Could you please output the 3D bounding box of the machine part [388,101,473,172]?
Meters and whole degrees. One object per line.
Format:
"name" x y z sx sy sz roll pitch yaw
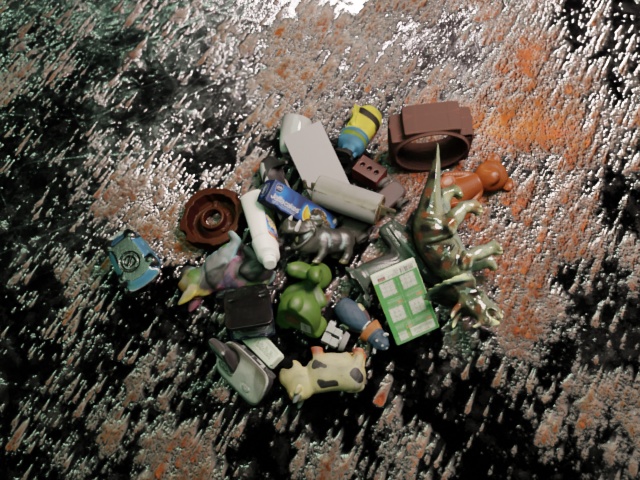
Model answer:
"machine part" 0.270 -0.249 1.333 0.201 0.201 0.087 -5 68 5

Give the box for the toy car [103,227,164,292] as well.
"toy car" -0.467 0.053 1.359 0.109 0.103 0.162 -37 77 -5

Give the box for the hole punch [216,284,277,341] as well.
"hole punch" -0.163 0.169 1.245 0.142 0.092 0.116 -9 55 -1

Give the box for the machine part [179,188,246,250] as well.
"machine part" -0.277 -0.053 1.406 0.179 0.056 0.179 -4 65 8

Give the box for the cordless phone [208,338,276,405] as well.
"cordless phone" -0.175 0.276 1.177 0.147 0.184 0.089 39 73 21

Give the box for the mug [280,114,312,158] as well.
"mug" -0.060 -0.276 1.465 0.110 0.080 0.107 13 80 7

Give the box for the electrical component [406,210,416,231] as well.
"electrical component" 0.250 -0.036 1.302 0.075 0.047 0.119 40 50 20

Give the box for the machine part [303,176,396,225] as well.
"machine part" 0.068 -0.097 1.306 0.243 0.079 0.079 19 71 15

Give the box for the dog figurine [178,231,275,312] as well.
"dog figurine" -0.241 0.101 1.309 0.192 0.108 0.219 41 82 18

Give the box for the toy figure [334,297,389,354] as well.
"toy figure" 0.102 0.195 1.242 0.155 0.064 0.058 41 41 17

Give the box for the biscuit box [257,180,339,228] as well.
"biscuit box" -0.053 -0.074 1.311 0.202 0.063 0.059 30 81 -27

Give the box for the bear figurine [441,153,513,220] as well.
"bear figurine" 0.384 -0.133 1.313 0.196 0.132 0.120 -24 93 1

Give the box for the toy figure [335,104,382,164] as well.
"toy figure" 0.103 -0.282 1.439 0.089 0.082 0.180 26 64 -2

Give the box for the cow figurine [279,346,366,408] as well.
"cow figurine" 0.005 0.305 1.197 0.195 0.085 0.127 -1 60 7

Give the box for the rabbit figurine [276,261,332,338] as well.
"rabbit figurine" -0.034 0.114 1.261 0.121 0.158 0.170 11 53 23

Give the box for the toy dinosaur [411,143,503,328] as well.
"toy dinosaur" 0.276 0.004 1.192 0.192 0.131 0.405 -26 82 -8

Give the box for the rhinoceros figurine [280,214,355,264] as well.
"rhinoceros figurine" -0.003 -0.004 1.270 0.190 0.073 0.112 11 101 -24

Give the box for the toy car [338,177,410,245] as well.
"toy car" 0.133 -0.071 1.354 0.202 0.053 0.089 -42 75 -2

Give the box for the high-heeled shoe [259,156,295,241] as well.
"high-heeled shoe" -0.108 -0.102 1.409 0.086 0.145 0.248 -7 88 -34

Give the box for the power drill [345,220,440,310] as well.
"power drill" 0.179 0.080 1.269 0.207 0.086 0.232 -32 74 -2
